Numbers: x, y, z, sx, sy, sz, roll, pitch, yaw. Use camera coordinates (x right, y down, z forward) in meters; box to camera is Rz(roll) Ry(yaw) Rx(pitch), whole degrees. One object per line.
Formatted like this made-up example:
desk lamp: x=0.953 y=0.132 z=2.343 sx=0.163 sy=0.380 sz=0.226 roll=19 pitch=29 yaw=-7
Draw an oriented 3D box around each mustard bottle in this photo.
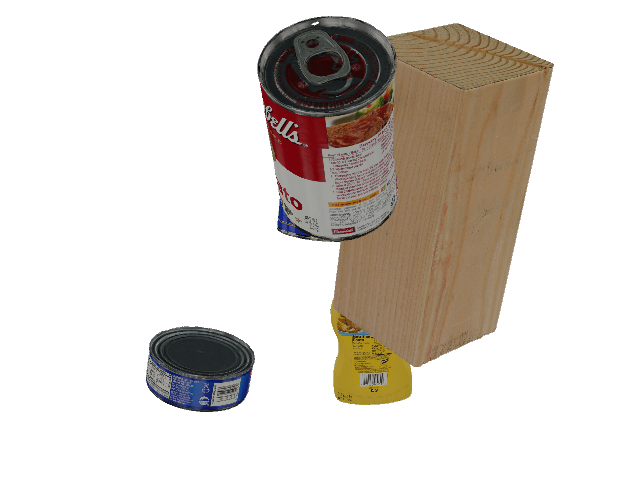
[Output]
mustard bottle: x=0.060 y=0.101 z=1.284 sx=0.096 sy=0.192 sz=0.058 roll=-2 pitch=20 yaw=1

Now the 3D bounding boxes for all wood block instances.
wood block: x=0.079 y=-0.031 z=0.730 sx=0.090 sy=0.206 sz=0.091 roll=-19 pitch=38 yaw=-36

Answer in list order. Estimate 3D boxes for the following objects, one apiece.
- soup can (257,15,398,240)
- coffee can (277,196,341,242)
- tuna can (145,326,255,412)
soup can: x=0.007 y=-0.056 z=0.556 sx=0.068 sy=0.068 sz=0.102 roll=0 pitch=-37 yaw=6
coffee can: x=0.011 y=-0.077 z=1.080 sx=0.103 sy=0.140 sz=0.103 roll=4 pitch=12 yaw=-1
tuna can: x=-0.098 y=0.104 z=0.865 sx=0.086 sy=0.034 sz=0.086 roll=9 pitch=20 yaw=-4
